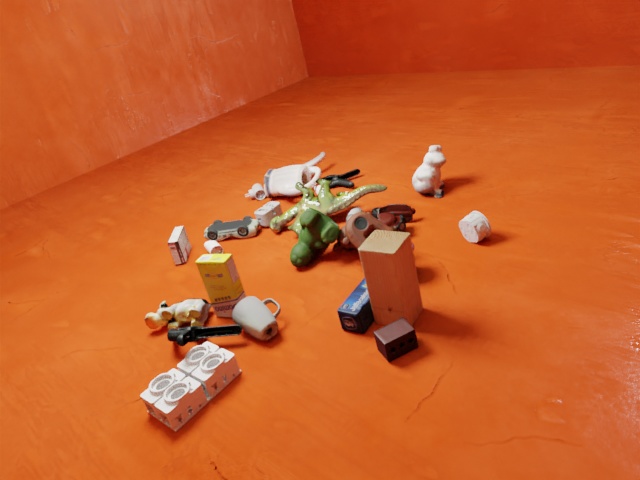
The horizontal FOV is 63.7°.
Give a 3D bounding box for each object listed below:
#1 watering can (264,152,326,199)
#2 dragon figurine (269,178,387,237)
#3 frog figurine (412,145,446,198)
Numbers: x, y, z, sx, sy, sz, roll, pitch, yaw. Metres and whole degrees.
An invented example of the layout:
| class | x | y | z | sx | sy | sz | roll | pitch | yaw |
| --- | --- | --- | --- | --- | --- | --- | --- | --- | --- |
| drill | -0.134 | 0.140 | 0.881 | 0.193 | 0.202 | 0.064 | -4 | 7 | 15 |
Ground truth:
| class | x | y | z | sx | sy | sz | roll | pitch | yaw |
| --- | --- | --- | --- | --- | --- | --- | --- | --- | --- |
| watering can | -0.095 | -0.254 | 2.033 | 0.224 | 0.102 | 0.355 | -6 | 29 | 17 |
| dragon figurine | 0.005 | -0.085 | 1.684 | 0.409 | 0.120 | 0.248 | -4 | 48 | 30 |
| frog figurine | 0.364 | -0.235 | 1.727 | 0.123 | 0.156 | 0.140 | 5 | 32 | 36 |
